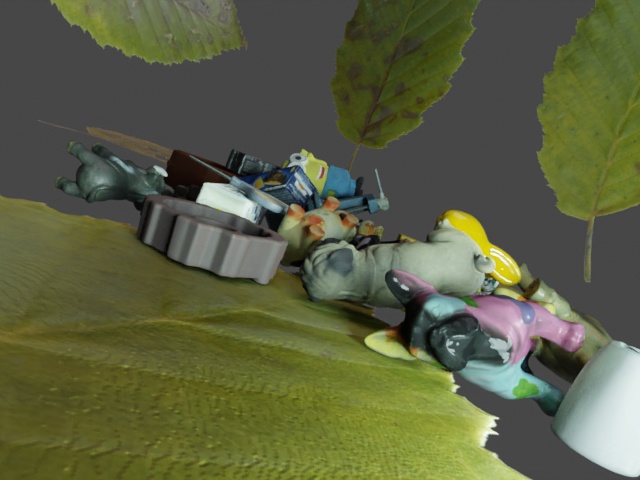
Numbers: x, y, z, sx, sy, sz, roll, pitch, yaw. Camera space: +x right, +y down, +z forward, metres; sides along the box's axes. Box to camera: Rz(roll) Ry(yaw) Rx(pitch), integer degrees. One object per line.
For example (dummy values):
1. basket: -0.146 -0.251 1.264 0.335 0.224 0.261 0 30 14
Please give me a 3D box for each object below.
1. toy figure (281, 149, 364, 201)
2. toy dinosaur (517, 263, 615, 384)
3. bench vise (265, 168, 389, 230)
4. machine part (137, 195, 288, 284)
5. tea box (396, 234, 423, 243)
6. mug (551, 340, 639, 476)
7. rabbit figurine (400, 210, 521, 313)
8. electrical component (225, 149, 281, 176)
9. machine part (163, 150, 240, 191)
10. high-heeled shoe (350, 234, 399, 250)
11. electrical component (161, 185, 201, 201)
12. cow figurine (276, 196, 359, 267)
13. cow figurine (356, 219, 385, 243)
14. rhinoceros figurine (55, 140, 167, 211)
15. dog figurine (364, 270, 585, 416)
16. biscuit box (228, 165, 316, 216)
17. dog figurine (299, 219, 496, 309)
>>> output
1. toy figure: 0.000 -0.123 1.153 0.180 0.089 0.082 17 37 -8
2. toy dinosaur: 0.348 0.144 0.736 0.199 0.105 0.471 33 19 4
3. bench vise: 0.012 -0.051 1.044 0.241 0.128 0.224 -14 14 4
4. machine part: -0.132 -0.003 0.659 0.179 0.056 0.179 20 7 -2
5. tea box: 0.230 0.061 1.138 0.170 0.098 0.068 20 6 1
6. mug: 0.292 0.157 0.507 0.110 0.107 0.081 19 8 -4
7. rabbit figurine: 0.208 0.043 0.792 0.162 0.173 0.122 4 6 -6
8. electrical component: -0.136 -0.154 1.166 0.119 0.047 0.075 17 8 -40
9. machine part: -0.226 -0.121 1.192 0.202 0.087 0.201 25 6 36
10. high-heeled shoe: 0.052 0.041 0.935 0.145 0.086 0.249 -14 8 30
11. electrical component: -0.225 -0.069 0.968 0.078 0.045 0.102 -11 -21 42
12. cow figurine: -0.002 -0.003 0.861 0.085 0.127 0.195 47 31 15
13. cow figurine: 0.082 -0.001 1.127 0.098 0.068 0.167 13 -20 20
14. rhinoceros figurine: -0.289 -0.089 0.775 0.112 0.073 0.190 21 7 6
15. dog figurine: 0.156 0.096 0.583 0.219 0.108 0.192 18 8 -9
16. biscuit box: -0.106 -0.087 1.014 0.203 0.059 0.062 -5 -45 42
17. dog figurine: 0.092 0.036 0.647 0.190 0.121 0.172 3 -22 -42
